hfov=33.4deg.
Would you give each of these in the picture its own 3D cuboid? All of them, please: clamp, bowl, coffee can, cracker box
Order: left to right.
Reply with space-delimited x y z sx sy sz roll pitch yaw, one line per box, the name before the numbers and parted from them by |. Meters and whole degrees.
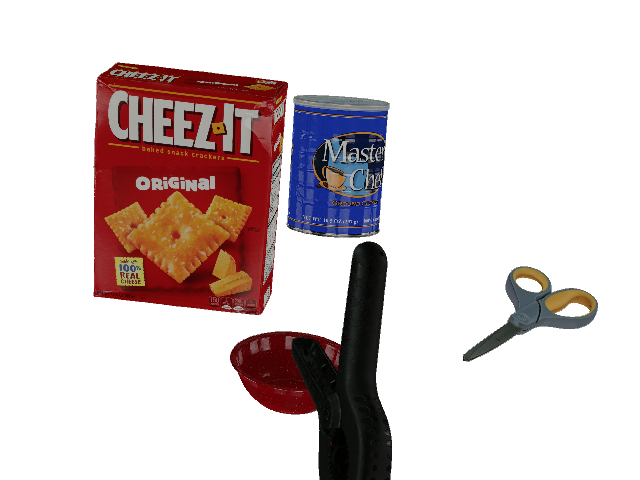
cracker box | -0.122 -0.045 0.985 0.164 0.214 0.072 7 22 4
bowl | -0.035 0.174 1.354 0.162 0.055 0.162 4 21 -2
coffee can | 0.018 -0.082 1.150 0.103 0.140 0.103 4 12 -1
clamp | 0.023 0.116 0.765 0.036 0.210 0.165 5 -40 -18

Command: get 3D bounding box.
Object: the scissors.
scissors | 0.171 0.062 0.964 0.201 0.016 0.096 -8 37 -38
